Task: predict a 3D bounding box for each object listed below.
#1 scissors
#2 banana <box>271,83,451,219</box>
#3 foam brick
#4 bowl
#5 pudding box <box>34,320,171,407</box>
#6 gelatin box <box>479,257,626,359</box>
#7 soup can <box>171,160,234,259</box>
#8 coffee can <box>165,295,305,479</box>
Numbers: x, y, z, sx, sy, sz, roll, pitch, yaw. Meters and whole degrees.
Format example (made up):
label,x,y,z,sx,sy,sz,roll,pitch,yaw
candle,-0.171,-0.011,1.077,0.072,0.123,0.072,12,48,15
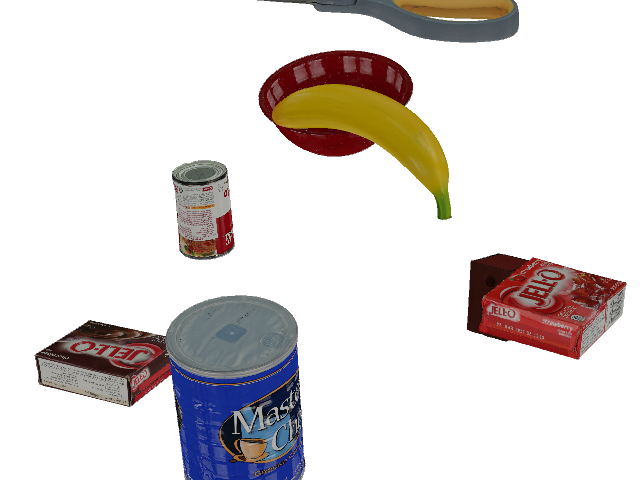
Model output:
label,x,y,z,sx,sy,sz,roll,pitch,yaw
scissors,0.021,-0.148,0.616,0.202,0.016,0.096,15,42,21
banana,0.035,-0.089,0.872,0.198,0.070,0.037,34,22,33
foam brick,0.188,0.058,1.102,0.051,0.078,0.053,-14,20,-43
bowl,0.017,-0.137,1.126,0.162,0.055,0.162,-4,40,3
pudding box,-0.209,0.120,1.055,0.114,0.039,0.089,7,20,24
gelatin box,0.163,0.045,0.746,0.073,0.030,0.089,16,26,31
soup can,-0.141,-0.037,1.282,0.068,0.102,0.068,-2,27,1
coffee can,-0.066,0.130,0.860,0.103,0.140,0.103,-2,31,1
